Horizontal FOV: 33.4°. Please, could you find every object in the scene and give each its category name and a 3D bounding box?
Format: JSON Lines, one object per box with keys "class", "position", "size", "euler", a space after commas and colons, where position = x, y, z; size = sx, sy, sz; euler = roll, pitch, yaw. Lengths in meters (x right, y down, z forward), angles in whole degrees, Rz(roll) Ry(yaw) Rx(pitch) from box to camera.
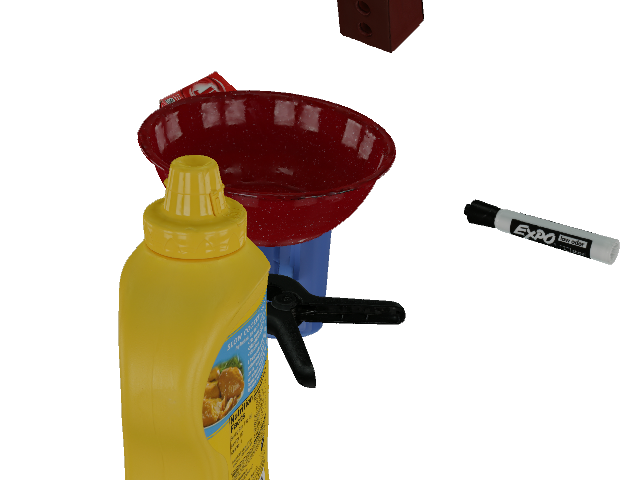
{"class": "clamp", "position": [-0.037, 0.082, 1.133], "size": [0.210, 0.036, 0.164], "euler": [18, 33, 27]}
{"class": "gelatin box", "position": [-0.100, -0.115, 1.026], "size": [0.073, 0.089, 0.030], "euler": [-34, -21, -34]}
{"class": "bowl", "position": [-0.035, -0.041, 0.679], "size": [0.162, 0.055, 0.162], "euler": [4, 29, -2]}
{"class": "marker", "position": [0.162, -0.008, 0.794], "size": [0.121, 0.020, 0.020], "euler": [19, 10, 32]}
{"class": "foam brick", "position": [0.047, -0.199, 0.850], "size": [0.053, 0.051, 0.078], "euler": [25, -31, 25]}
{"class": "mustard bottle", "position": [-0.051, 0.057, 0.450], "size": [0.058, 0.192, 0.096], "euler": [9, 25, 15]}
{"class": "pitcher", "position": [-0.046, -0.002, 1.341], "size": [0.145, 0.243, 0.148], "euler": [10, 14, 38]}
